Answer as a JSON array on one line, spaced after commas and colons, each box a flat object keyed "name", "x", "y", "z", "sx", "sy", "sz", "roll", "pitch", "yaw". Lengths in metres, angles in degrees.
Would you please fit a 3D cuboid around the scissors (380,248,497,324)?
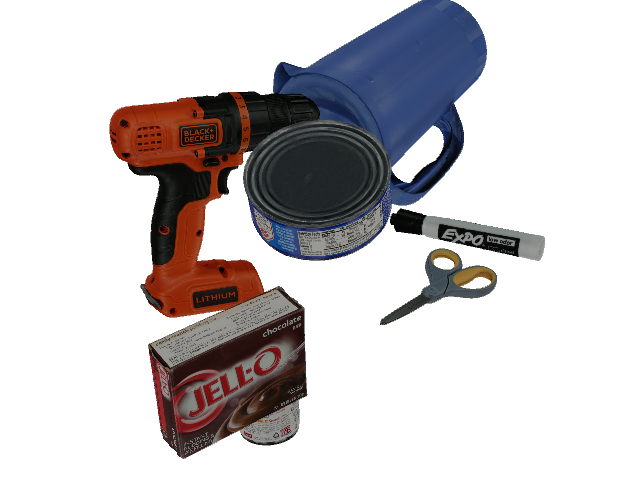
[{"name": "scissors", "x": 0.121, "y": 0.050, "z": 1.247, "sx": 0.201, "sy": 0.016, "sz": 0.096, "roll": -11, "pitch": 40, "yaw": -35}]

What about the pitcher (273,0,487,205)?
[{"name": "pitcher", "x": 0.077, "y": -0.148, "z": 1.089, "sx": 0.145, "sy": 0.149, "sz": 0.242, "roll": 11, "pitch": 37, "yaw": 36}]

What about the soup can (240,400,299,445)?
[{"name": "soup can", "x": -0.058, "y": 0.162, "z": 1.162, "sx": 0.068, "sy": 0.102, "sz": 0.068, "roll": -3, "pitch": 24, "yaw": 1}]

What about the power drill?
[{"name": "power drill", "x": -0.087, "y": -0.035, "z": 0.921, "sx": 0.184, "sy": 0.188, "sz": 0.057, "roll": -8, "pitch": 21, "yaw": -23}]

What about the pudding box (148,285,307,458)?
[{"name": "pudding box", "x": -0.065, "y": 0.094, "z": 0.772, "sx": 0.113, "sy": 0.090, "sz": 0.039, "roll": -25, "pitch": 45, "yaw": -28}]

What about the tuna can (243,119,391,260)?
[{"name": "tuna can", "x": -0.001, "y": -0.030, "z": 0.626, "sx": 0.086, "sy": 0.086, "sz": 0.034, "roll": 0, "pitch": -41, "yaw": 7}]

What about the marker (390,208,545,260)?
[{"name": "marker", "x": 0.110, "y": -0.006, "z": 0.815, "sx": 0.121, "sy": 0.020, "sz": 0.020, "roll": 12, "pitch": 5, "yaw": 25}]
